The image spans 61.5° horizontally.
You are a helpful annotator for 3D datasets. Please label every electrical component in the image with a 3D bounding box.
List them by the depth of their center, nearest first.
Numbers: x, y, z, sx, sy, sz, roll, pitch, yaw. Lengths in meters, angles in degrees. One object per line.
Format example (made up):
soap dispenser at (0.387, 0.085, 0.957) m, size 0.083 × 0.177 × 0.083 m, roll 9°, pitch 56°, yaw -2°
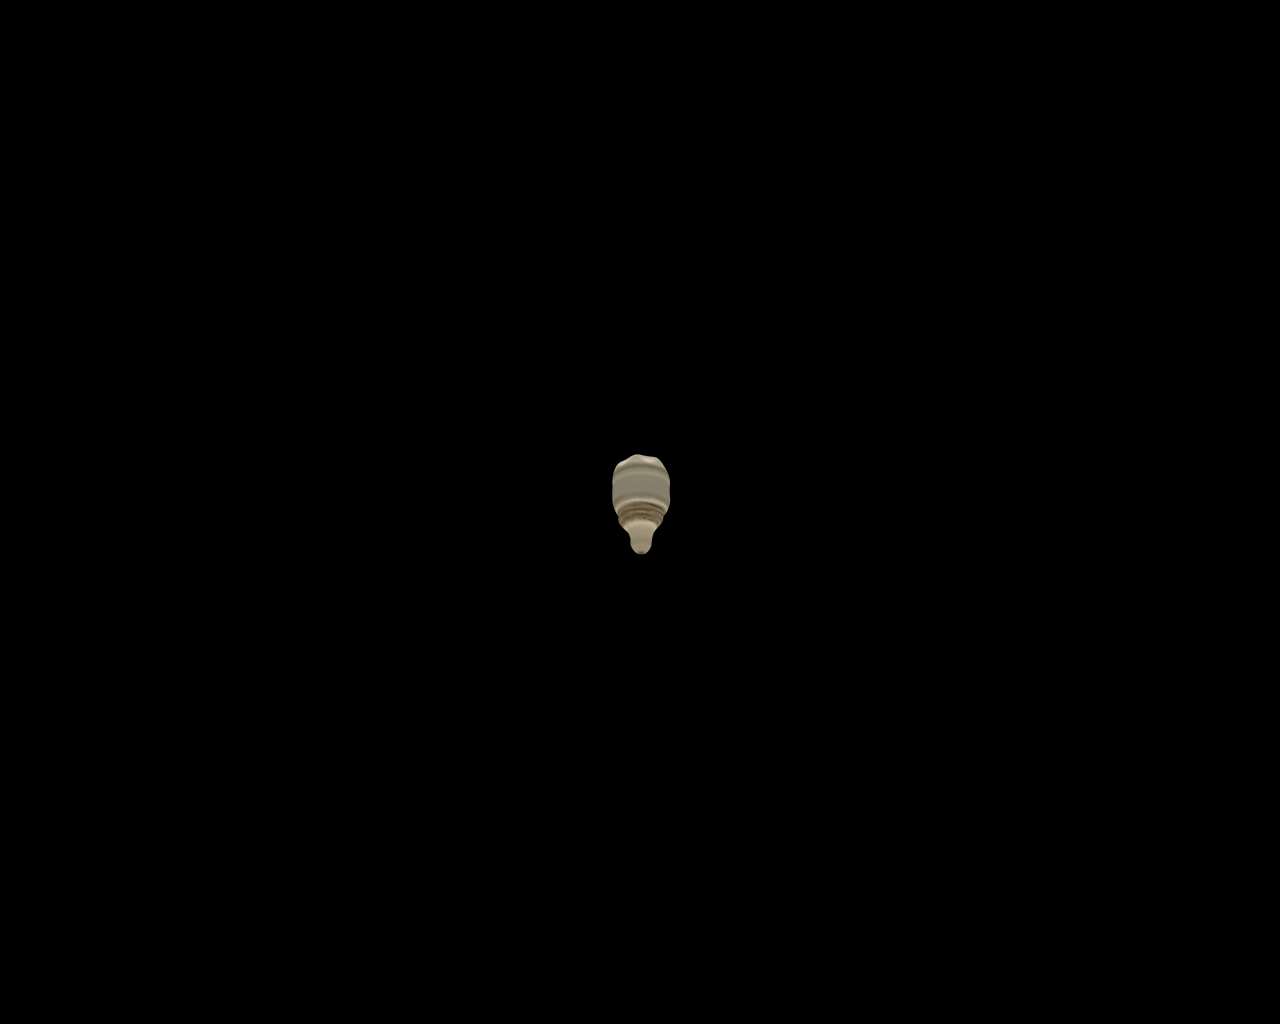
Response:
electrical component at (0.001, -0.003, 0.650) m, size 0.035 × 0.061 × 0.035 m, roll 0°, pitch -27°, yaw 0°
